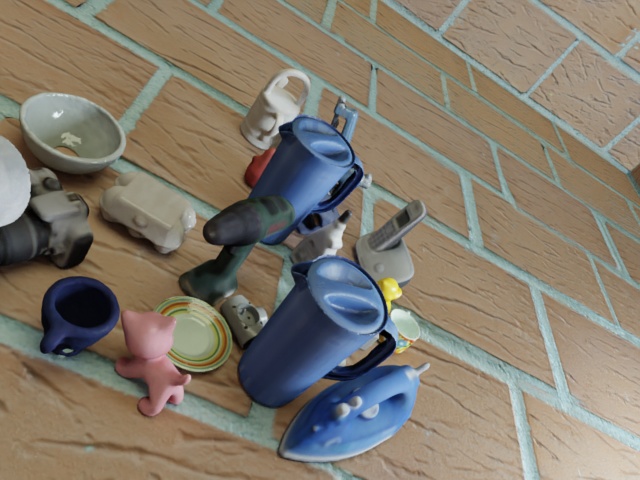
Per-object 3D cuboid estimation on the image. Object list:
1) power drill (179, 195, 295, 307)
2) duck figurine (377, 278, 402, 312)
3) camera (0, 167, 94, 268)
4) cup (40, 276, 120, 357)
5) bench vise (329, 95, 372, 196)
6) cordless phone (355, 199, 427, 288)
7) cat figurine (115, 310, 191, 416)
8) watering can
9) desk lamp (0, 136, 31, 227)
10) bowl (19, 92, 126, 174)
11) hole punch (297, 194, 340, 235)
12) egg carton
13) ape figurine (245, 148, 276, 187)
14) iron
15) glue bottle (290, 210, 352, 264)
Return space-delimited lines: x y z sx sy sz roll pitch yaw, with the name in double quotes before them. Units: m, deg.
"power drill" -0.137 0.013 0.902 0.075 0.208 0.230 45 35 7
"duck figurine" 0.115 0.107 1.138 0.105 0.086 0.077 12 44 -34
"camera" -0.405 -0.029 0.794 0.143 0.100 0.137 48 36 12
"cup" -0.318 0.115 0.723 0.092 0.094 0.118 35 36 -8
"bench vise" 0.043 -0.211 1.300 0.208 0.219 0.121 24 38 -21
"cordless phone" 0.164 0.012 1.200 0.094 0.184 0.147 12 44 -33
"cat figurine" -0.217 0.150 0.759 0.127 0.117 0.067 49 36 13
"watering can" -0.097 -0.313 1.303 0.101 0.193 0.172 2 50 -41
"desk lamp" -0.448 -0.012 0.639 0.118 0.213 0.203 39 35 -1
"bowl" -0.416 -0.164 0.953 0.168 0.074 0.167 25 38 -21
"hole punch" 0.002 -0.067 1.218 0.101 0.091 0.108 11 44 -34
"egg carton" -0.284 -0.047 0.952 0.150 0.069 0.107 32 36 -11
"ape figurine" -0.113 -0.155 1.206 0.076 0.092 0.077 -12 60 -48
"iron" 0.063 0.256 0.882 0.259 0.141 0.118 -10 58 -47
"glue bottle" 0.010 0.004 1.077 0.037 0.173 0.078 -1 52 -43
